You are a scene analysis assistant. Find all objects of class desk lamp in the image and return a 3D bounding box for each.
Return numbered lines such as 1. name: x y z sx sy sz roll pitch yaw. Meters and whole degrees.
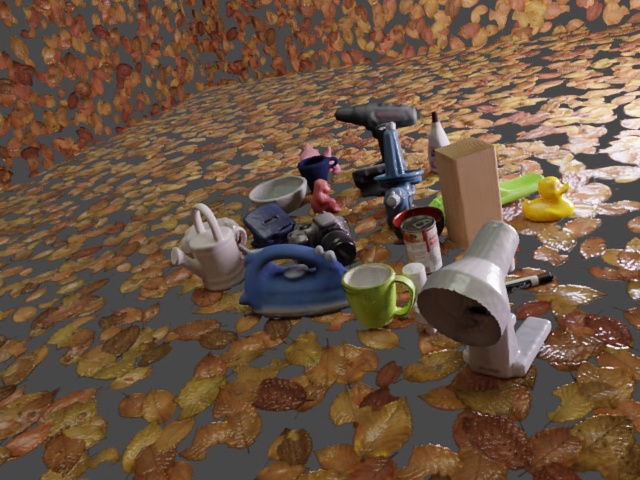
1. desk lamp: 0.240 0.094 0.823 0.117 0.214 0.204 8 34 39

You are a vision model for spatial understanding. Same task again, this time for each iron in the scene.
1. iron: -0.039 0.064 1.118 0.257 0.142 0.119 -5 28 20

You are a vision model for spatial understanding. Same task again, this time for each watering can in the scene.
1. watering can: -0.244 0.013 1.271 0.100 0.194 0.173 3 31 33

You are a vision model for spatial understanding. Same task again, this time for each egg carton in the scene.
1. egg carton: -0.280 -0.002 1.464 0.150 0.069 0.107 -13 26 4

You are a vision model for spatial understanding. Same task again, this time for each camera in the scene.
1. camera: 0.012 0.004 1.256 0.143 0.101 0.136 -21 26 -12

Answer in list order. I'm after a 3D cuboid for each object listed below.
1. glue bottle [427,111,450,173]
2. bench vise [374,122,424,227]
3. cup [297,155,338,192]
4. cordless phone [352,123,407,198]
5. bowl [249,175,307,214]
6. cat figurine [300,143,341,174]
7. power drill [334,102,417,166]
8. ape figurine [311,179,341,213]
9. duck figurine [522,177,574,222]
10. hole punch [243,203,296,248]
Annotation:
1. glue bottle: 0.318 -0.262 1.538 0.037 0.173 0.077 -30 29 -27
2. bench vise: 0.189 -0.156 1.343 0.121 0.220 0.207 -14 26 2
3. cup: 0.001 -0.190 1.658 0.117 0.095 0.091 -14 26 3
4. cordless phone: 0.151 -0.217 1.524 0.147 0.185 0.094 -11 26 8
5. bowl: -0.108 -0.113 1.586 0.167 0.075 0.167 -12 26 6
6. cat figurine: -0.009 -0.242 1.740 0.128 0.118 0.067 -31 30 -29
7. power drill: 0.171 -0.297 1.648 0.229 0.209 0.075 -10 26 11
8. ape figurine: 0.009 -0.117 1.510 0.076 0.092 0.078 -11 26 9
9. duck figurine: 0.479 -0.091 1.209 0.104 0.086 0.077 -9 27 14
10. hole punch: -0.119 -0.033 1.414 0.109 0.091 0.100 -31 30 -29
